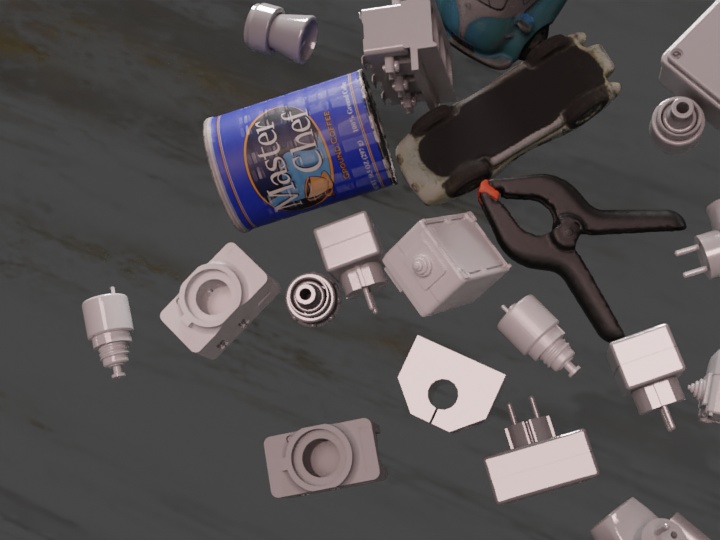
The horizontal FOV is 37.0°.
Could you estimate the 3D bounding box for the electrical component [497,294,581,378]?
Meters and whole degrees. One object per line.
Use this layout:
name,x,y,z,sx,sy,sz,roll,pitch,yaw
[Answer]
electrical component,0.148,0.055,0.876,0.040,0.040,0.078,-43,75,-1

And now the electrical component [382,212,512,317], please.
electrical component,0.065,-0.002,0.872,0.061,0.096,0.061,-45,71,31

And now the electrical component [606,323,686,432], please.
electrical component,0.230,0.089,0.841,0.047,0.065,0.076,-20,75,6

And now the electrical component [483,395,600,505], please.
electrical component,0.138,0.139,0.856,0.083,0.047,0.075,-18,75,6

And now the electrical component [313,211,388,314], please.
electrical component,0.000,0.000,0.902,0.047,0.065,0.076,-20,75,5

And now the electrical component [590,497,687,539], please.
electrical component,0.221,0.210,0.810,0.043,0.079,0.077,-31,73,-24

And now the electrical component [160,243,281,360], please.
electrical component,-0.120,0.027,0.923,0.050,0.055,0.089,43,88,16

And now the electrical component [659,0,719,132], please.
electrical component,0.323,-0.170,0.885,0.108,0.056,0.109,-45,74,-1

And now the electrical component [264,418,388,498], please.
electrical component,-0.028,0.154,0.878,0.089,0.055,0.050,-12,76,7

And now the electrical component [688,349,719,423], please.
electrical component,0.304,0.092,0.829,0.096,0.061,0.061,12,80,12

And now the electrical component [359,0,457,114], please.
electrical component,0.041,-0.180,0.905,0.063,0.121,0.078,-6,77,12

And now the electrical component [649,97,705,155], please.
electrical component,0.262,-0.122,0.883,0.043,0.062,0.043,-2,77,10

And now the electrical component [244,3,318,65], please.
electrical component,-0.071,-0.214,0.972,0.055,0.045,0.045,18,82,14

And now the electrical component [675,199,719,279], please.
electrical component,0.295,-0.016,0.863,0.079,0.044,0.077,-18,75,6

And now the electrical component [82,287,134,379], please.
electrical component,-0.218,0.056,0.942,0.040,0.040,0.078,-16,76,7

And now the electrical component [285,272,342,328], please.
electrical component,-0.042,0.023,0.905,0.048,0.062,0.048,-1,83,5
